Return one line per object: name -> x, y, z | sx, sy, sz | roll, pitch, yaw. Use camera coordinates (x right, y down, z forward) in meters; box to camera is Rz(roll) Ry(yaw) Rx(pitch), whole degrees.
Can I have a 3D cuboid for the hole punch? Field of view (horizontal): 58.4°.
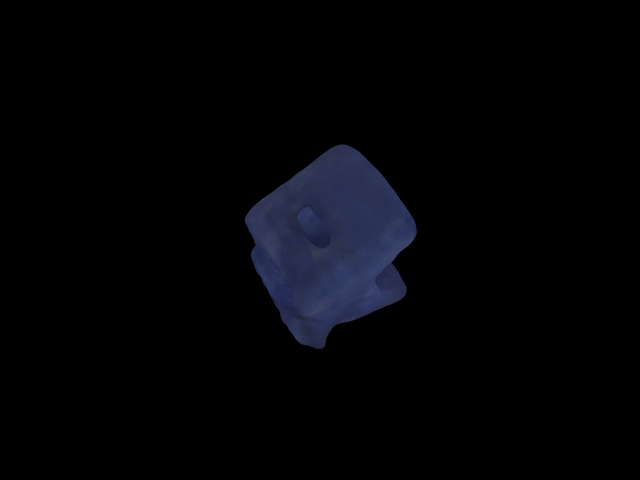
hole punch -> 0.004, 0.001, 0.400 | 0.101, 0.091, 0.108 | -22, 52, -18
